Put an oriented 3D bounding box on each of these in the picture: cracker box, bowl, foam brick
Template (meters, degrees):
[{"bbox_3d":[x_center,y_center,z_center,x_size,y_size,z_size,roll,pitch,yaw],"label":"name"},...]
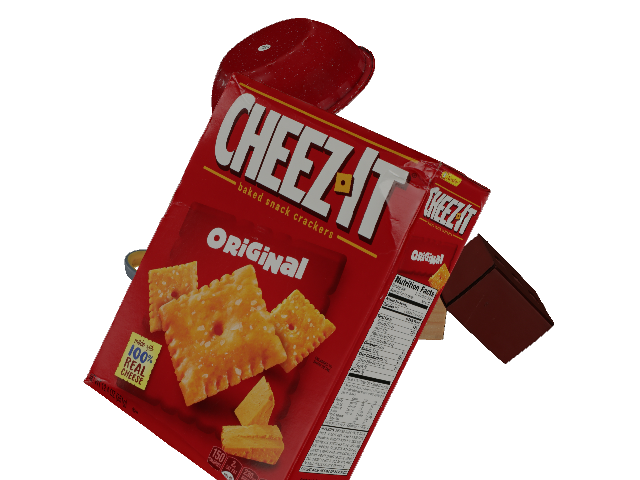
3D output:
[{"bbox_3d":[-0.025,0.029,0.622,0.164,0.214,0.072,28,4,34],"label":"cracker box"},{"bbox_3d":[-0.036,-0.148,0.938,0.162,0.055,0.162,-21,31,13],"label":"bowl"},{"bbox_3d":[0.133,0.046,0.824,0.078,0.051,0.053,42,15,-25],"label":"foam brick"}]

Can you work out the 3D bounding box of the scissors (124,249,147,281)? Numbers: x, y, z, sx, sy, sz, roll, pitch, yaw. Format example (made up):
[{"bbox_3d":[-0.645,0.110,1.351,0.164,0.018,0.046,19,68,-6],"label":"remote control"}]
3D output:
[{"bbox_3d":[-0.061,0.037,0.840,0.202,0.016,0.096,17,31,23],"label":"scissors"}]

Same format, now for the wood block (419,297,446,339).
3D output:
[{"bbox_3d":[0.014,0.041,1.041,0.206,0.091,0.090,2,15,-12],"label":"wood block"}]
